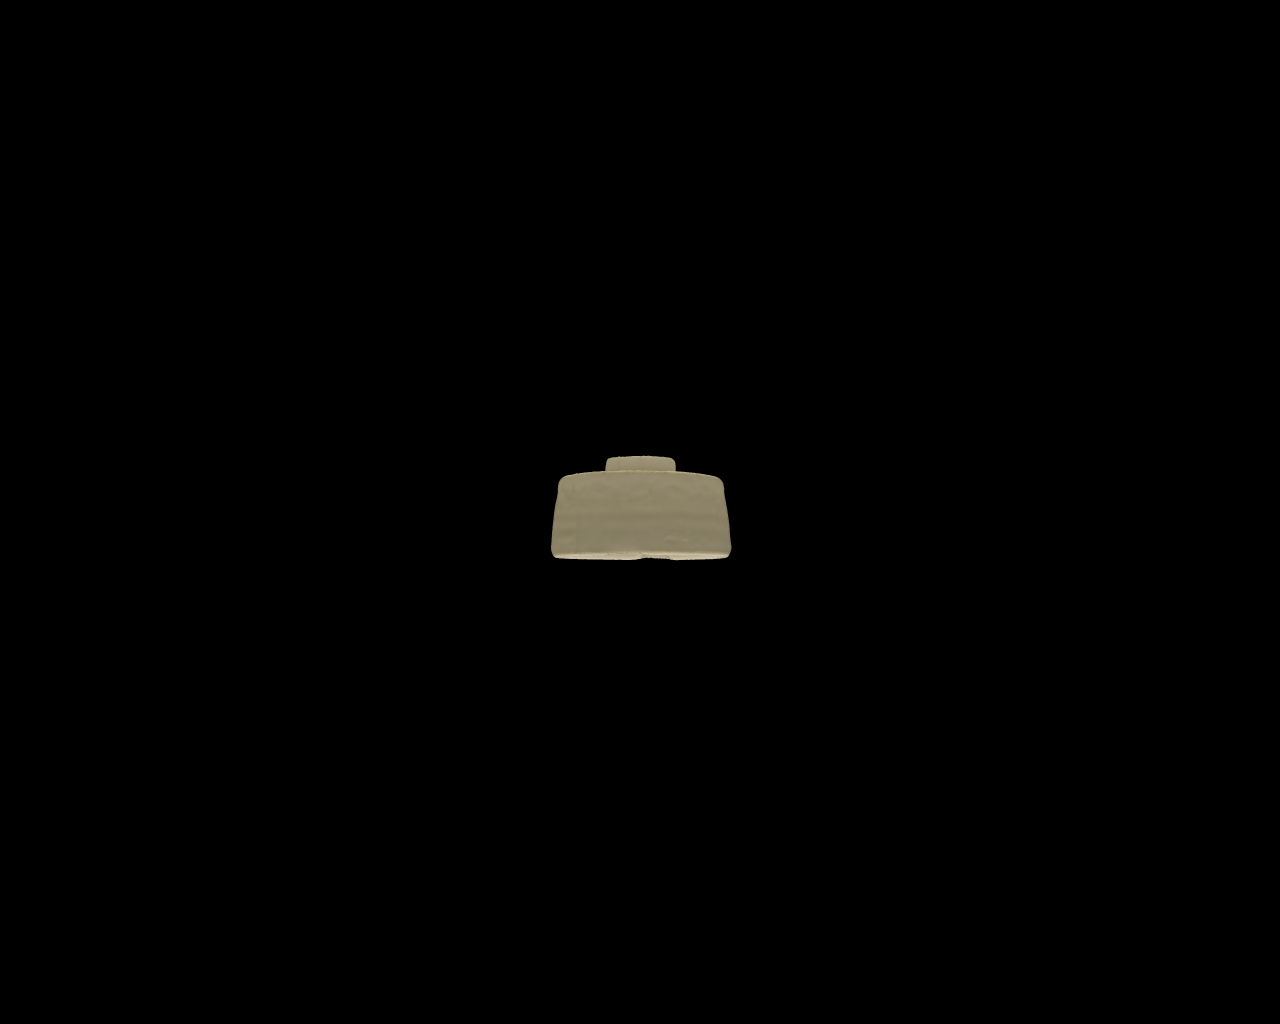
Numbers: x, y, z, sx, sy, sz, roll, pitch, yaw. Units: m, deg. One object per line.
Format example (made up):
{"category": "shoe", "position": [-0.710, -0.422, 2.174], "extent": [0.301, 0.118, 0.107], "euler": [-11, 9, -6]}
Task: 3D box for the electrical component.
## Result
{"category": "electrical component", "position": [0.001, -0.003, 0.650], "extent": [0.108, 0.060, 0.108], "euler": [0, -4, 0]}
